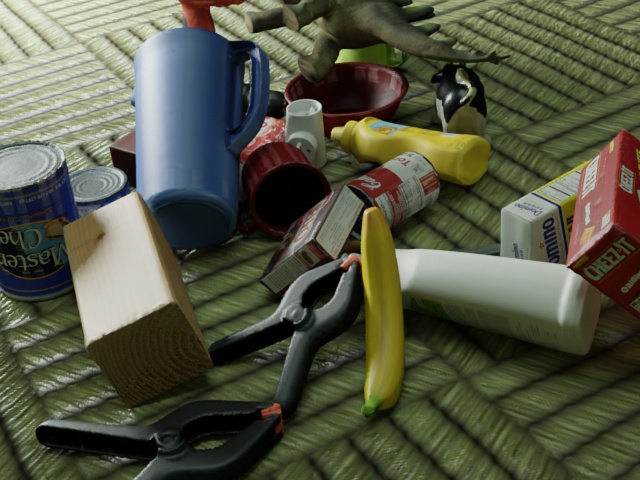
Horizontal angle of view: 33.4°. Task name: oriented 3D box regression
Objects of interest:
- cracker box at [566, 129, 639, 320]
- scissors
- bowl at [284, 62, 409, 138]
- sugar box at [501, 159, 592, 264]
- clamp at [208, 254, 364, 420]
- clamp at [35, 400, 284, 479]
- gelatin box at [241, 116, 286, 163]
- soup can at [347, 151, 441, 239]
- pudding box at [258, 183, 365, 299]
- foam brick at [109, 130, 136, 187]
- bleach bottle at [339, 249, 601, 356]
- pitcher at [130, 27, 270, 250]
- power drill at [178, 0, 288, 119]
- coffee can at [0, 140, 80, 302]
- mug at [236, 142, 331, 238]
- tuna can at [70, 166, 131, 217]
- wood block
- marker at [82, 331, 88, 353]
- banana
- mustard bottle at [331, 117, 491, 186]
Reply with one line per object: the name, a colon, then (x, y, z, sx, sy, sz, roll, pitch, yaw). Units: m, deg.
cracker box: (0.327, 0.021, 0.951, 0.213, 0.072, 0.164, 35, 38, -7)
scissors: (0.098, 0.013, 1.137, 0.201, 0.016, 0.096, -17, 35, -17)
bowl: (0.036, -0.175, 1.390, 0.162, 0.055, 0.162, -4, 34, 2)
sugar box: (0.260, -0.021, 1.096, 0.176, 0.093, 0.048, -30, 41, -31)
clamp: (-0.027, 0.079, 1.001, 0.120, 0.039, 0.171, 24, 64, 33)
clamp: (-0.135, 0.177, 0.905, 0.209, 0.036, 0.165, -20, 36, -23)
gelatin box: (-0.075, -0.124, 1.353, 0.073, 0.030, 0.089, 16, 39, 28)
soup can: (0.077, -0.049, 1.186, 0.102, 0.068, 0.069, -30, 41, -32)
pudding box: (-0.007, 0.001, 1.106, 0.090, 0.039, 0.113, -39, 16, 36)
foam brick: (-0.210, -0.097, 1.311, 0.078, 0.053, 0.051, 16, 39, 27)
bleach bottle: (0.132, 0.045, 1.010, 0.251, 0.102, 0.068, 11, 68, 25)
pitcher: (-0.140, -0.117, 1.205, 0.144, 0.149, 0.243, 7, 53, -16)
power drill: (-0.125, -0.250, 1.410, 0.185, 0.188, 0.057, 9, 22, 24)
coffee can: (-0.306, -0.020, 1.131, 0.103, 0.140, 0.103, -4, 34, 2)
mug: (-0.051, -0.052, 1.204, 0.117, 0.093, 0.081, -44, 30, 8)
tuna can: (-0.268, -0.054, 1.271, 0.086, 0.034, 0.086, -4, 34, 2)
wood block: (-0.181, 0.052, 1.036, 0.091, 0.090, 0.206, -26, 36, -2)
marker: (-0.237, 0.074, 1.090, 0.020, 0.020, 0.121, -13, 35, -12)
banana: (0.057, 0.071, 0.971, 0.037, 0.069, 0.198, -3, 67, 7)
mustard bottle: (0.099, -0.111, 1.278, 0.192, 0.058, 0.096, 14, 18, 28)
